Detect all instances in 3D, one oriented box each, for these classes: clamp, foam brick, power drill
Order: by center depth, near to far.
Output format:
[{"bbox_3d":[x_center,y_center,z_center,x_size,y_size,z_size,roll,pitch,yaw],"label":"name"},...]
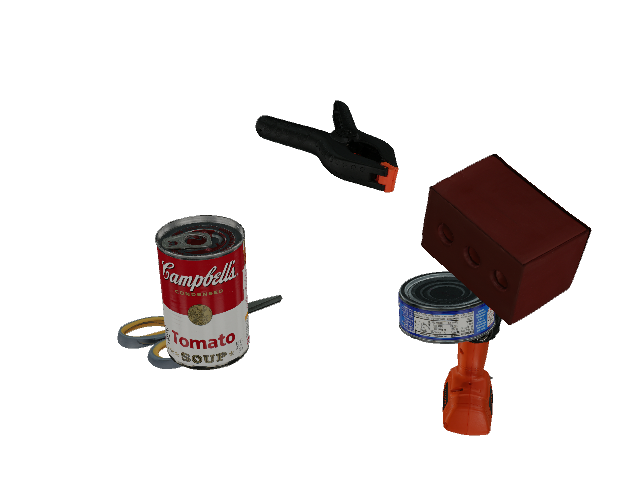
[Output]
[{"bbox_3d":[0.104,-0.001,0.610,0.051,0.053,0.078,-28,53,-27],"label":"foam brick"},{"bbox_3d":[0.012,-0.100,1.126,0.120,0.039,0.172,-16,36,-24],"label":"clamp"},{"bbox_3d":[0.168,0.115,1.159,0.057,0.188,0.184,7,26,8],"label":"power drill"}]

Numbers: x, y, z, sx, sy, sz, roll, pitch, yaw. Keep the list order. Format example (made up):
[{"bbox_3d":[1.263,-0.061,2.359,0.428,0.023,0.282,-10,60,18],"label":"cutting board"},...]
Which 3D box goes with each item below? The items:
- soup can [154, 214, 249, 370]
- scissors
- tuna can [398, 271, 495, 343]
[{"bbox_3d":[-0.090,0.040,0.827,0.068,0.102,0.068,-1,28,0],"label":"soup can"},{"bbox_3d":[-0.116,0.097,1.150,0.201,0.016,0.096,-7,31,-24],"label":"scissors"},{"bbox_3d":[0.111,0.058,0.945,0.086,0.034,0.086,-4,20,1],"label":"tuna can"}]
